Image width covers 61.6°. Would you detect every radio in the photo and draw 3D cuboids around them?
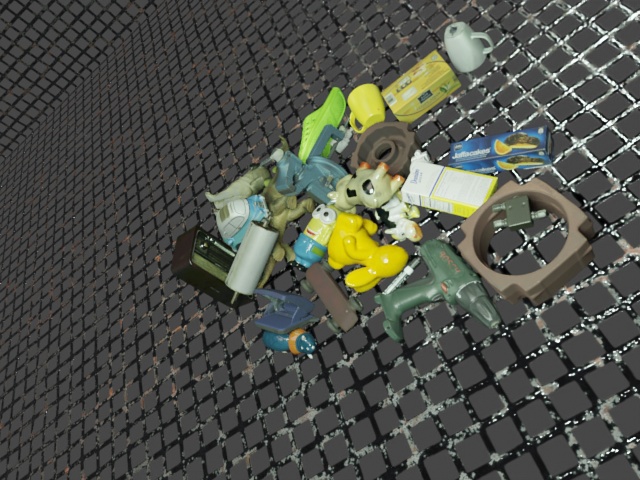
[{"bbox_3d":[-0.265,0.071,1.364,0.073,0.229,0.131,-25,47,25],"label":"radio"}]

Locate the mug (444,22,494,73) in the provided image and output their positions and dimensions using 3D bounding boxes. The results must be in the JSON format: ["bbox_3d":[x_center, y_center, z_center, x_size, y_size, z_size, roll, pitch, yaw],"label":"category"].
[{"bbox_3d":[0.349,-0.463,1.275,0.110,0.107,0.081,6,71,43],"label":"mug"}]

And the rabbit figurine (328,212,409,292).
[{"bbox_3d":[0.104,0.033,1.176,0.173,0.121,0.162,22,81,25],"label":"rabbit figurine"}]

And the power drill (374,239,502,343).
[{"bbox_3d":[0.217,0.118,1.054,0.207,0.086,0.232,-38,46,20],"label":"power drill"}]

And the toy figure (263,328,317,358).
[{"bbox_3d":[-0.064,0.228,1.224,0.155,0.064,0.058,-1,50,39],"label":"toy figure"}]

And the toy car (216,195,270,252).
[{"bbox_3d":[-0.205,-0.049,1.352,0.161,0.103,0.109,-41,50,31],"label":"toy car"}]

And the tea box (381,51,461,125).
[{"bbox_3d":[0.248,-0.372,1.329,0.170,0.068,0.098,-34,49,17],"label":"tea box"}]

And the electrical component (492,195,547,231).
[{"bbox_3d":[0.357,-0.050,0.963,0.094,0.021,0.063,-14,56,33],"label":"electrical component"}]

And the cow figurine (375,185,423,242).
[{"bbox_3d":[0.169,-0.053,1.202,0.098,0.068,0.167,-34,44,26],"label":"cow figurine"}]

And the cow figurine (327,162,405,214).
[{"bbox_3d":[0.093,-0.109,1.215,0.127,0.085,0.195,-55,24,-7],"label":"cow figurine"}]

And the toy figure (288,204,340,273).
[{"bbox_3d":[-0.005,-0.006,1.306,0.082,0.089,0.180,30,95,16],"label":"toy figure"}]

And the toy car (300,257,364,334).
[{"bbox_3d":[0.028,0.126,1.217,0.089,0.053,0.202,-46,48,8],"label":"toy car"}]

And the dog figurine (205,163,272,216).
[{"bbox_3d":[-0.203,-0.111,1.525,0.191,0.121,0.172,-29,82,0],"label":"dog figurine"}]

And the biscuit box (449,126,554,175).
[{"bbox_3d":[0.374,-0.181,1.119,0.203,0.059,0.063,-6,62,37],"label":"biscuit box"}]

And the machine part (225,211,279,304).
[{"bbox_3d":[-0.163,0.042,1.294,0.079,0.079,0.243,30,100,45],"label":"machine part"}]

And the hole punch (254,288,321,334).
[{"bbox_3d":[-0.083,0.151,1.237,0.142,0.116,0.092,3,101,42],"label":"hole punch"}]

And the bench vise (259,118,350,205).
[{"bbox_3d":[-0.008,-0.198,1.336,0.240,0.223,0.129,-63,14,-17],"label":"bench vise"}]

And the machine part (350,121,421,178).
[{"bbox_3d":[0.161,-0.207,1.309,0.179,0.056,0.179,-18,56,29],"label":"machine part"}]

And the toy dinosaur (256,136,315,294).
[{"bbox_3d":[-0.121,-0.078,1.422,0.199,0.105,0.471,1,66,39],"label":"toy dinosaur"}]

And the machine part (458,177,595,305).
[{"bbox_3d":[0.378,0.003,0.991,0.201,0.087,0.202,-44,44,9],"label":"machine part"}]
